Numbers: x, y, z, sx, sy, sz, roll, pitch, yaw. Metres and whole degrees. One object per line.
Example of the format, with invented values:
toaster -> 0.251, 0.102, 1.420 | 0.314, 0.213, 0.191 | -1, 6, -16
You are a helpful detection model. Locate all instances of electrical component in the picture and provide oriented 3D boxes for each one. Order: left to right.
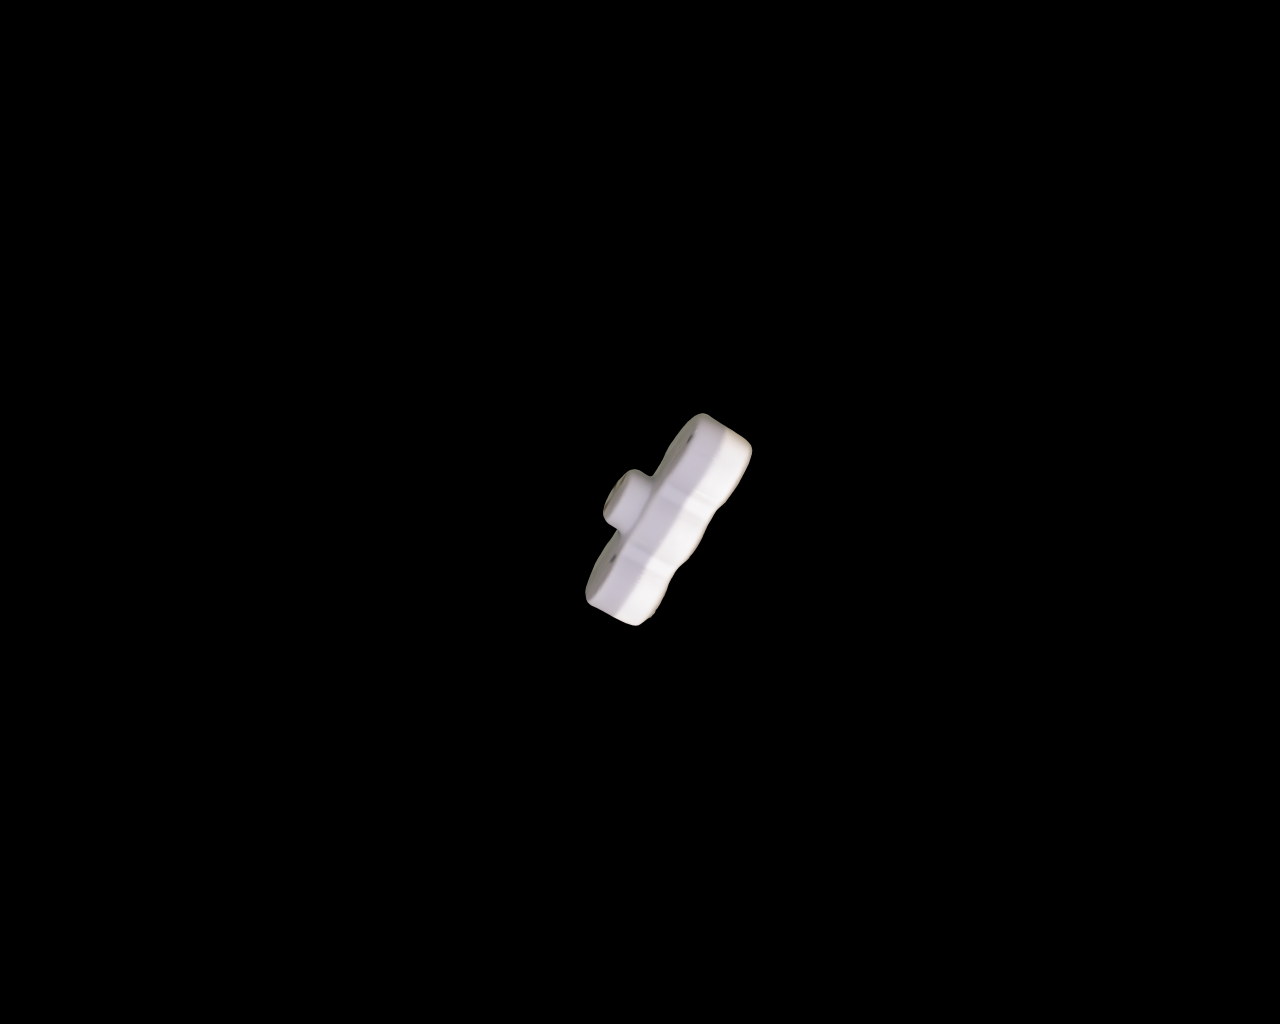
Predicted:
electrical component -> 0.001, -0.003, 0.650 | 0.074, 0.138, 0.052 | 30, 15, -9
